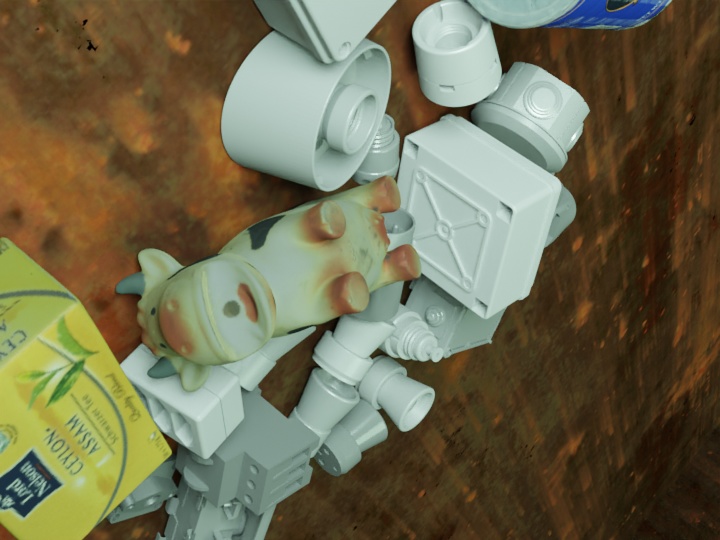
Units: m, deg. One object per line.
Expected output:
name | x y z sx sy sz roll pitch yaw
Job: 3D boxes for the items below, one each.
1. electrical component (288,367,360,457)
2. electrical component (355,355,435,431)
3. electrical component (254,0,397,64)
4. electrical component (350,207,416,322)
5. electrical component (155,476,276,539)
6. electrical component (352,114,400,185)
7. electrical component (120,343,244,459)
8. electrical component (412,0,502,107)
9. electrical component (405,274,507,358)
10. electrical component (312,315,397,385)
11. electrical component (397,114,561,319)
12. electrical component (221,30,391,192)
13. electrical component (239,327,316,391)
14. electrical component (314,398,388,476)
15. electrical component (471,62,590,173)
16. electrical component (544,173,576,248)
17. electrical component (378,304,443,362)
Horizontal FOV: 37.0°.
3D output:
electrical component | -0.036 0.116 0.852 0.065 0.044 0.044 -56 153 14
electrical component | 0.030 0.105 0.924 0.045 0.055 0.045 -38 148 -29
electrical component | -0.013 -0.180 0.540 0.108 0.056 0.108 -50 152 -8
electrical component | 0.000 0.000 0.771 0.079 0.044 0.077 -24 136 -40
electrical component | -0.105 0.182 0.790 0.063 0.078 0.121 1 123 -32
electrical component | 0.009 -0.086 0.702 0.035 0.035 0.061 -34 144 -33
electrical component | -0.099 0.064 0.669 0.076 0.066 0.047 -48 155 -32
electrical component | 0.062 -0.143 0.701 0.055 0.055 0.047 -45 148 -17
electrical component | 0.077 0.028 0.905 0.096 0.061 0.061 -10 129 -53
electrical component | -0.005 0.054 0.826 0.055 0.045 0.045 -56 152 5
electrical component | 0.080 -0.039 0.785 0.056 0.109 0.108 -29 143 -35
electrical component | -0.027 -0.096 0.630 0.099 0.064 0.099 -53 158 -33
electrical component | -0.067 0.049 0.729 0.065 0.044 0.044 -49 152 0
electrical component | -0.011 0.142 0.915 0.055 0.045 0.045 -36 147 -30
electrical component | 0.128 -0.113 0.809 0.051 0.080 0.080 -56 153 -8
electrical component | 0.157 -0.059 0.950 0.077 0.043 0.079 -28 143 -39
electrical component | 0.035 0.052 0.856 0.040 0.078 0.040 -21 124 -34
